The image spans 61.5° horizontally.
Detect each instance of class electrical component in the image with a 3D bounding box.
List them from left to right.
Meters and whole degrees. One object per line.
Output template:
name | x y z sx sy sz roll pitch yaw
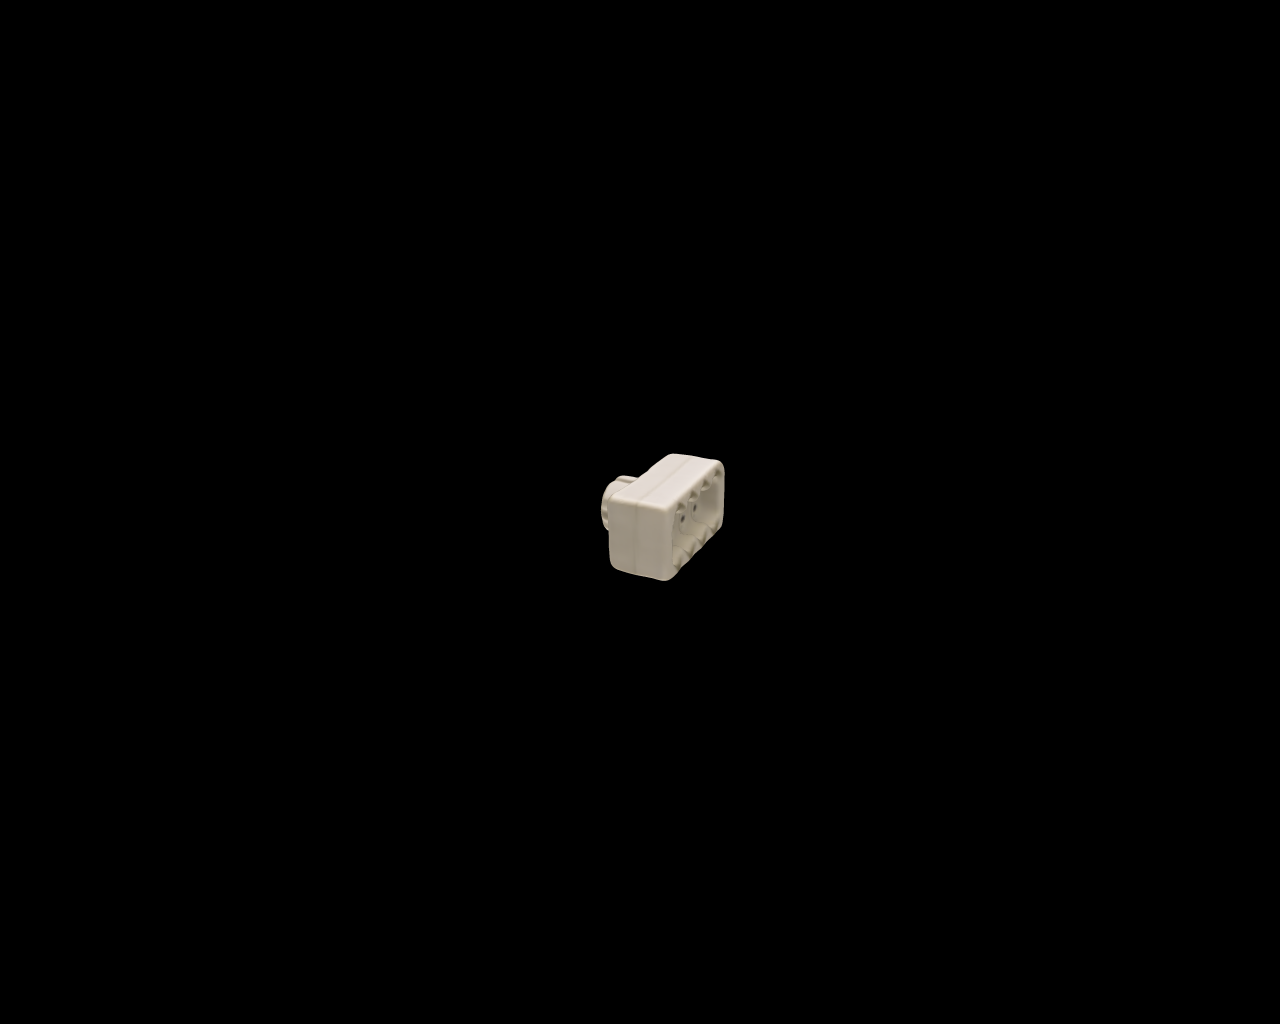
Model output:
electrical component | 0.001 -0.003 0.650 0.076 0.047 0.083 12 27 25
